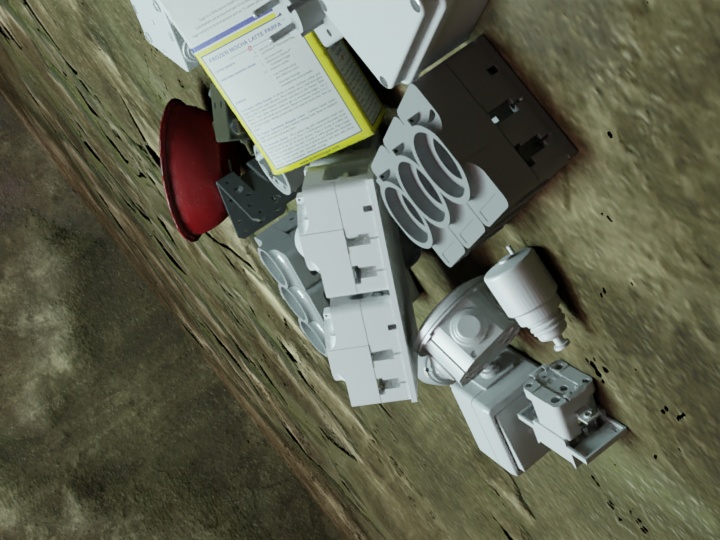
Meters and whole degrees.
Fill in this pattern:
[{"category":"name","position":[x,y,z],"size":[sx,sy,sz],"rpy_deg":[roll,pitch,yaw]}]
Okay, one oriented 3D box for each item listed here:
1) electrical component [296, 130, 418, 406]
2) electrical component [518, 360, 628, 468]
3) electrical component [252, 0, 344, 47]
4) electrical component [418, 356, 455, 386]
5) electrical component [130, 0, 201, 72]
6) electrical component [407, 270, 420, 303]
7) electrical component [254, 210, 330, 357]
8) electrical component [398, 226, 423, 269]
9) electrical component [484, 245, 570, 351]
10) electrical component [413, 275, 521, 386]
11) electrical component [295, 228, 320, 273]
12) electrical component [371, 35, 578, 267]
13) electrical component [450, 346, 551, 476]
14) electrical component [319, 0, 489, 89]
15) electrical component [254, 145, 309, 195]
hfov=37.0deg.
[{"category":"electrical component","position":[0.000,0.000,0.836],"size":[0.105,0.060,0.186],"rpy_deg":[-83,-17,-63]},{"category":"electrical component","position":[0.156,0.106,0.812],"size":[0.081,0.042,0.063],"rpy_deg":[30,149,54]},{"category":"electrical component","position":[-0.033,-0.175,0.693],"size":[0.065,0.077,0.047],"rpy_deg":[57,165,-11]},{"category":"electrical component","position":[0.078,0.088,1.007],"size":[0.040,0.040,0.078],"rpy_deg":[56,165,-7]},{"category":"electrical component","position":[-0.179,-0.247,1.026],"size":[0.100,0.048,0.099],"rpy_deg":[40,158,39]},{"category":"electrical component","position":[0.012,0.004,1.015],"size":[0.077,0.043,0.079],"rpy_deg":[55,165,-7]},{"category":"electrical component","position":[-0.050,0.019,1.196],"size":[0.089,0.062,0.150],"rpy_deg":[28,151,58]},{"category":"electrical component","position":[0.011,-0.036,0.931],"size":[0.079,0.043,0.077],"rpy_deg":[56,166,-11]},{"category":"electrical component","position":[0.119,0.021,0.739],"size":[0.078,0.040,0.040],"rpy_deg":[55,165,-8]},{"category":"electrical component","position":[0.083,0.047,0.829],"size":[0.051,0.080,0.080],"rpy_deg":[44,163,17]},{"category":"electrical component","position":[-0.033,-0.027,1.062],"size":[0.047,0.055,0.055],"rpy_deg":[38,158,56]},{"category":"electrical component","position":[0.062,-0.066,0.677],"size":[0.089,0.062,0.150],"rpy_deg":[52,165,6]},{"category":"electrical component","position":[0.124,0.112,0.881],"size":[0.061,0.062,0.096],"rpy_deg":[33,154,54]},{"category":"electrical component","position":[0.025,-0.160,0.591],"size":[0.078,0.057,0.113],"rpy_deg":[52,165,6]},{"category":"electrical component","position":[-0.063,-0.105,0.990],"size":[0.055,0.047,0.055],"rpy_deg":[48,164,19]}]
